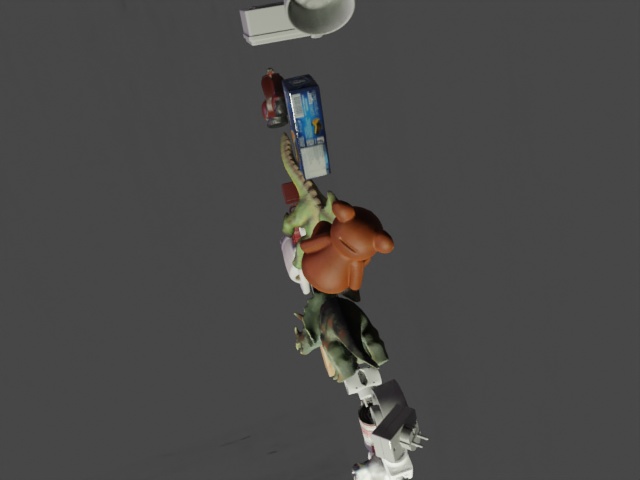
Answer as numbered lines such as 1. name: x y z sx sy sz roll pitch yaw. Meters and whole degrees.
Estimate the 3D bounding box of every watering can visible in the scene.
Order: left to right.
1. watering can: -0.082 0.057 1.902 0.339 0.104 0.229 82 170 -54

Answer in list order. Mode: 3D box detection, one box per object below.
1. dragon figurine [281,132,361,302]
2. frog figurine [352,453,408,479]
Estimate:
1. dragon figurine: 0.003 -0.057 1.125 0.242 0.123 0.409 -8 100 66
2. frog figurine: 0.165 0.539 1.119 0.159 0.123 0.136 3 101 45
